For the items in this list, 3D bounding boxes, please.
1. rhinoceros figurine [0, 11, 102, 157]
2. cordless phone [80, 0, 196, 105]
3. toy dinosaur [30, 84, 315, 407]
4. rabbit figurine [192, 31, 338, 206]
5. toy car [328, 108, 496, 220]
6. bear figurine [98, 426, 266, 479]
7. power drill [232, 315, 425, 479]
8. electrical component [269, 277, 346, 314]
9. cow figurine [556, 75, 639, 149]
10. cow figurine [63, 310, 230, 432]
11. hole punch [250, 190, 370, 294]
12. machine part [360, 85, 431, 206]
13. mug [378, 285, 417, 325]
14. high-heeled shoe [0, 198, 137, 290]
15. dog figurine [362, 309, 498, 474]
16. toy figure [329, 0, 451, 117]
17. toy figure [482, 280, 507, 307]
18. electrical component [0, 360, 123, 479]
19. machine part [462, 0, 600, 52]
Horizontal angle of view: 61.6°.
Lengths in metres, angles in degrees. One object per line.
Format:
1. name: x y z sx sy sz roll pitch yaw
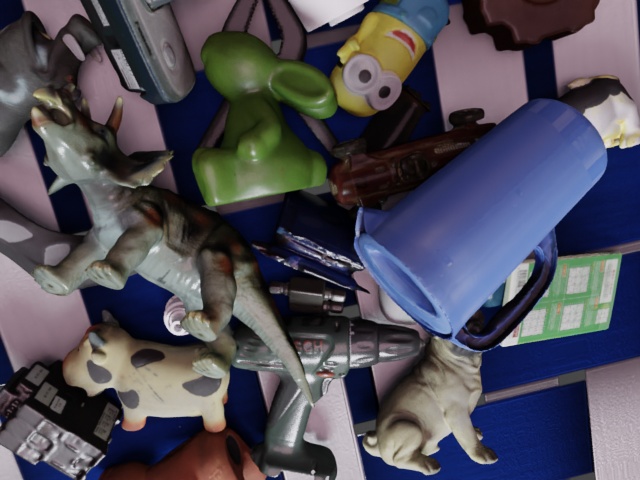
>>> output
1. rhinoceros figurine: -0.314 -0.166 0.562 0.190 0.073 0.112 -43 102 5
2. cordless phone: -0.138 -0.240 0.562 0.184 0.089 0.146 -38 127 -26
3. toy dinosaur: -0.146 0.014 0.582 0.404 0.192 0.131 39 138 -25
4. rabbit figurine: -0.062 -0.129 0.540 0.159 0.121 0.170 -11 97 5
5. toy car: 0.108 -0.084 0.596 0.202 0.053 0.089 -15 106 -4
6. bear figurine: -0.179 0.314 0.660 0.196 0.120 0.131 -30 107 3
7. power drill: 0.000 0.191 0.661 0.232 0.086 0.207 8 107 0
8. electrical component: -0.016 0.069 0.652 0.094 0.063 0.021 7 59 0
9. cow figurine: 0.284 -0.130 0.630 0.167 0.068 0.098 -21 98 -4
10. cow figurine: -0.205 0.155 0.639 0.195 0.085 0.127 5 108 -4
11. hole punch: -0.001 -0.002 0.612 0.142 0.116 0.092 26 91 -11
12. machine part: 0.077 -0.112 0.631 0.084 0.039 0.138 27 100 -3
13. mug: 0.112 0.052 0.639 0.081 0.110 0.107 2 116 -17
14. high-heeled shoe: -0.315 -0.020 0.612 0.249 0.086 0.145 -4 72 -22
15. dog figurine: 0.131 0.176 0.679 0.172 0.121 0.190 -9 89 -7
16. toy figure: 0.081 -0.216 0.587 0.082 0.089 0.180 32 89 2
17. toy figure: 0.193 0.006 0.657 0.058 0.064 0.154 -14 109 22
18. electrical component: -0.305 0.202 0.623 0.134 0.115 0.058 40 92 -12
19. machine part: 0.238 -0.301 0.594 0.179 0.056 0.179 -2 103 -6
